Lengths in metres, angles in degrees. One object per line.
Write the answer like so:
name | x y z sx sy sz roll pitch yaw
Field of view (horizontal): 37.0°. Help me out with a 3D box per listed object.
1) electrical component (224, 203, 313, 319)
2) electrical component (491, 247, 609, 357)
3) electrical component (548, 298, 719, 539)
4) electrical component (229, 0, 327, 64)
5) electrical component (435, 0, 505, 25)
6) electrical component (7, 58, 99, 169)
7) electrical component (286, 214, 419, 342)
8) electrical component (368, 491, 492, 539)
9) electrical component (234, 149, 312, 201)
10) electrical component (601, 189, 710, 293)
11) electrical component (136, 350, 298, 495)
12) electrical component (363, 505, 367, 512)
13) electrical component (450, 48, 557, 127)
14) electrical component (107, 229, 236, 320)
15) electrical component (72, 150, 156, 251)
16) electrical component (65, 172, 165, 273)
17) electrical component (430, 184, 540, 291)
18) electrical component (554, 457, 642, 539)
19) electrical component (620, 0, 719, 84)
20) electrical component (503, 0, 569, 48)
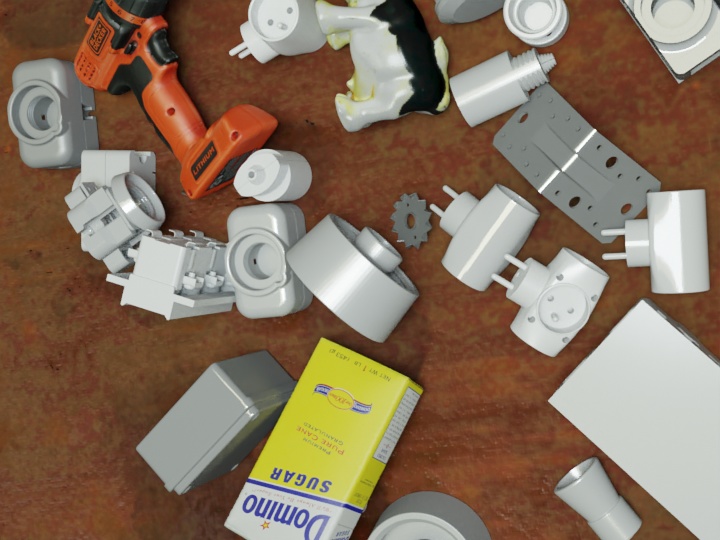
electrical component | -0.078 -0.008 0.918 0.054 0.059 0.095 -6 92 18
electrical component | 0.143 0.016 0.852 0.079 0.044 0.077 31 103 -5
electrical component | 0.253 0.121 0.823 0.186 0.060 0.105 43 105 10
electrical component | -0.072 -0.198 0.893 0.079 0.077 0.044 -27 85 18
electrical component | 0.090 -0.231 0.840 0.080 0.080 0.051 -27 80 17
electrical component | -0.277 -0.140 0.970 0.054 0.059 0.095 -4 93 18
electrical component | 0.000 0.000 0.872 0.108 0.108 0.060 44 99 10
electrical component | 0.053 0.244 0.893 0.108 0.060 0.108 1 95 17
electrical component | -0.075 -0.079 0.900 0.043 0.081 0.043 1 94 18
electrical component | 0.227 -0.021 0.830 0.079 0.043 0.077 -3 93 18
electrical component | -0.117 0.127 0.914 0.056 0.109 0.108 46 105 12
electrical component | -0.032 0.211 0.926 0.077 0.044 0.079 -15 89 18
electrical component | 0.117 -0.150 0.855 0.081 0.043 0.043 -24 87 18
electrical component | -0.146 0.002 0.907 0.079 0.121 0.063 16 96 16
electrical component | -0.220 -0.062 0.963 0.056 0.050 0.089 2 95 16
electrical component | -0.202 -0.046 0.902 0.057 0.058 0.078 -34 87 15
electrical component | 0.092 -0.037 0.871 0.079 0.043 0.077 40 107 20
electrical component | 0.193 0.188 0.858 0.044 0.044 0.065 -41 87 16
electrical component | 0.230 -0.249 0.804 0.105 0.060 0.186 -35 83 17
electrical component | 0.138 -0.199 0.838 0.045 0.055 0.045 1 94 17
